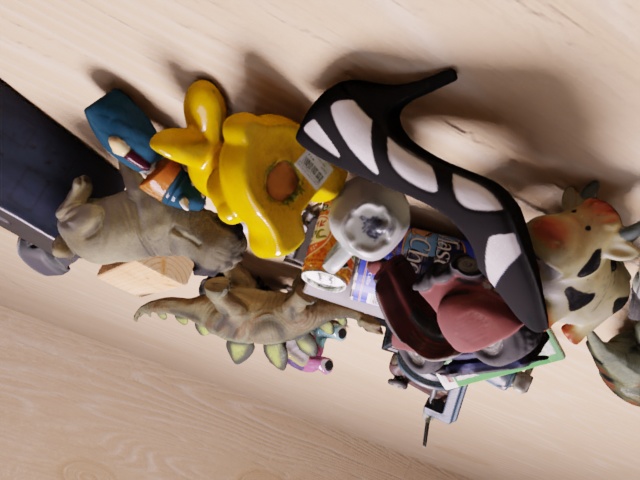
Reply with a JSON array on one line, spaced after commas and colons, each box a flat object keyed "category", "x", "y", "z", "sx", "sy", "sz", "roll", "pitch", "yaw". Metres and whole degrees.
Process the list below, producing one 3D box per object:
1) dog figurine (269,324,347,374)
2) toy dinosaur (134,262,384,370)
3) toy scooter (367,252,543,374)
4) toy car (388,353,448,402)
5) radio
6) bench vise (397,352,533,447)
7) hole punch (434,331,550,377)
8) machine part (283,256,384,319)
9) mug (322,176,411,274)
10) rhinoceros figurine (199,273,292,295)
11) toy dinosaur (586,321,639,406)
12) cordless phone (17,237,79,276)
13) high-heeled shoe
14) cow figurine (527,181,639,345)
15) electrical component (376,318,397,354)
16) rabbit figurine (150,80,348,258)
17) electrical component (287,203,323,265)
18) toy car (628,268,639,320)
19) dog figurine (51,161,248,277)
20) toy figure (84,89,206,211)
[{"category": "dog figurine", "x": -0.060, "y": 0.211, "z": 1.117, "sx": 0.191, "sy": 0.108, "sz": 0.219, "roll": 29, "pitch": 156, "yaw": -25}, {"category": "toy dinosaur", "x": -0.125, "y": 0.118, "z": 0.872, "sx": 0.472, "sy": 0.105, "sz": 0.198, "roll": 7, "pitch": 129, "yaw": 20}, {"category": "toy scooter", "x": 0.113, "y": 0.060, "z": 0.519, "sx": 0.135, "sy": 0.075, "sz": 0.184, "roll": 55, "pitch": 144, "yaw": -2}, {"category": "toy car", "x": 0.214, "y": 0.277, "z": 1.079, "sx": 0.202, "sy": 0.089, "sz": 0.053, "roll": 35, "pitch": 155, "yaw": -30}, {"category": "radio", "x": -0.363, "y": -0.082, "z": 0.665, "sx": 0.073, "sy": 0.131, "sz": 0.229, "roll": 1, "pitch": 151, "yaw": 34}, {"category": "bench vise", "x": 0.216, "y": 0.214, "z": 0.857, "sx": 0.224, "sy": 0.129, "sz": 0.240, "roll": 18, "pitch": 124, "yaw": 19}, {"category": "hole punch", "x": 0.208, "y": 0.107, "z": 0.661, "sx": 0.142, "sy": 0.092, "sz": 0.116, "roll": -15, "pitch": -174, "yaw": 36}, {"category": "machine part", "x": 0.066, "y": 0.062, "z": 0.742, "sx": 0.243, "sy": 0.079, "sz": 0.079, "roll": 17, "pitch": 156, "yaw": -2}, {"category": "mug", "x": 0.039, "y": -0.012, "z": 0.520, "sx": 0.081, "sy": 0.109, "sz": 0.107, "roll": 45, "pitch": -171, "yaw": -3}, {"category": "rhinoceros figurine", "x": -0.126, "y": 0.106, "z": 0.986, "sx": 0.190, "sy": 0.073, "sz": 0.112, "roll": 14, "pitch": 145, "yaw": 12}, {"category": "toy dinosaur", "x": 0.454, "y": 0.186, "z": 0.701, "sx": 0.405, "sy": 0.131, "sz": 0.192, "roll": 27, "pitch": 154, "yaw": -6}, {"category": "cordless phone", "x": -0.420, "y": -0.045, "z": 0.763, "sx": 0.184, "sy": 0.146, "sz": 0.089, "roll": 30, "pitch": 146, "yaw": -31}, {"category": "high-heeled shoe", "x": 0.080, "y": -0.021, "z": 0.439, "sx": 0.145, "sy": 0.086, "sz": 0.248, "roll": -22, "pitch": 93, "yaw": 26}, {"category": "cow figurine", "x": 0.245, "y": 0.026, "z": 0.511, "sx": 0.127, "sy": 0.086, "sz": 0.194, "roll": -45, "pitch": 139, "yaw": 18}, {"category": "electrical component", "x": 0.139, "y": 0.172, "z": 0.962, "sx": 0.119, "sy": 0.048, "sz": 0.075, "roll": 20, "pitch": 155, "yaw": -8}, {"category": "rabbit figurine", "x": -0.087, "y": -0.069, "z": 0.534, "sx": 0.162, "sy": 0.122, "sz": 0.173, "roll": 37, "pitch": 168, "yaw": -31}, {"category": "electrical component", "x": -0.001, "y": -0.001, "z": 0.669, "sx": 0.102, "sy": 0.078, "sz": 0.045, "roll": 32, "pitch": 173, "yaw": -25}, {"category": "toy car", "x": 0.347, "y": 0.036, "z": 0.519, "sx": 0.074, "sy": 0.056, "sz": 0.201, "roll": 11, "pitch": 154, "yaw": 29}, {"category": "dog figurine", "x": -0.203, "y": 0.002, "z": 0.641, "sx": 0.191, "sy": 0.172, "sz": 0.121, "roll": 38, "pitch": 173, "yaw": 21}, {"category": "toy figure", "x": -0.183, "y": -0.089, "z": 0.581, "sx": 0.058, "sy": 0.064, "sz": 0.154, "roll": -5, "pitch": 129, "yaw": 50}]
